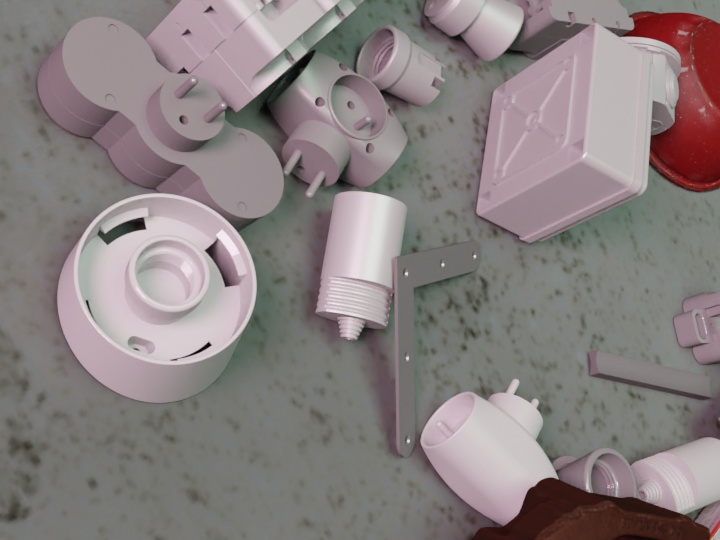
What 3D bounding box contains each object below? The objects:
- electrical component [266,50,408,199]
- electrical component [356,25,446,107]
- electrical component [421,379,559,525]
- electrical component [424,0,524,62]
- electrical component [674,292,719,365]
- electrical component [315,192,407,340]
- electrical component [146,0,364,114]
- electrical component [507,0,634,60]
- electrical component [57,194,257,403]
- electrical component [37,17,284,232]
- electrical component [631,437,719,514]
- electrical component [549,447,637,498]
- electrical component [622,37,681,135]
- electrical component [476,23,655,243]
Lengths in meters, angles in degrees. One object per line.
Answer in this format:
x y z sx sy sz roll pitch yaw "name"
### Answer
-0.020 -0.076 0.633 0.077 0.044 0.079 41 55 -18 "electrical component"
0.027 -0.129 0.691 0.046 0.040 0.040 22 62 -35 "electrical component"
0.086 0.101 0.647 0.077 0.043 0.079 45 53 -15 "electrical component"
0.078 -0.177 0.742 0.055 0.045 0.045 30 58 -24 "electrical component"
0.285 0.039 0.808 0.078 0.057 0.058 1 73 -36 "electrical component"
0.000 0.000 0.619 0.043 0.043 0.081 17 75 -31 "electrical component"
-0.042 -0.157 0.616 0.061 0.089 0.150 49 52 -12 "electrical component"
0.146 -0.189 0.789 0.089 0.056 0.050 -3 76 -37 "electrical component"
-0.101 0.013 0.544 0.099 0.064 0.099 9 65 -20 "electrical component"
-0.095 -0.078 0.559 0.138 0.074 0.052 40 55 -19 "electrical component"
0.216 0.143 0.728 0.081 0.043 0.043 -8 79 -38 "electrical component"
0.135 0.136 0.664 0.045 0.055 0.045 14 66 -32 "electrical component"
0.194 -0.133 0.790 0.080 0.080 0.051 15 71 -32 "electrical component"
0.135 -0.088 0.711 0.056 0.109 0.108 24 61 -25 "electrical component"
